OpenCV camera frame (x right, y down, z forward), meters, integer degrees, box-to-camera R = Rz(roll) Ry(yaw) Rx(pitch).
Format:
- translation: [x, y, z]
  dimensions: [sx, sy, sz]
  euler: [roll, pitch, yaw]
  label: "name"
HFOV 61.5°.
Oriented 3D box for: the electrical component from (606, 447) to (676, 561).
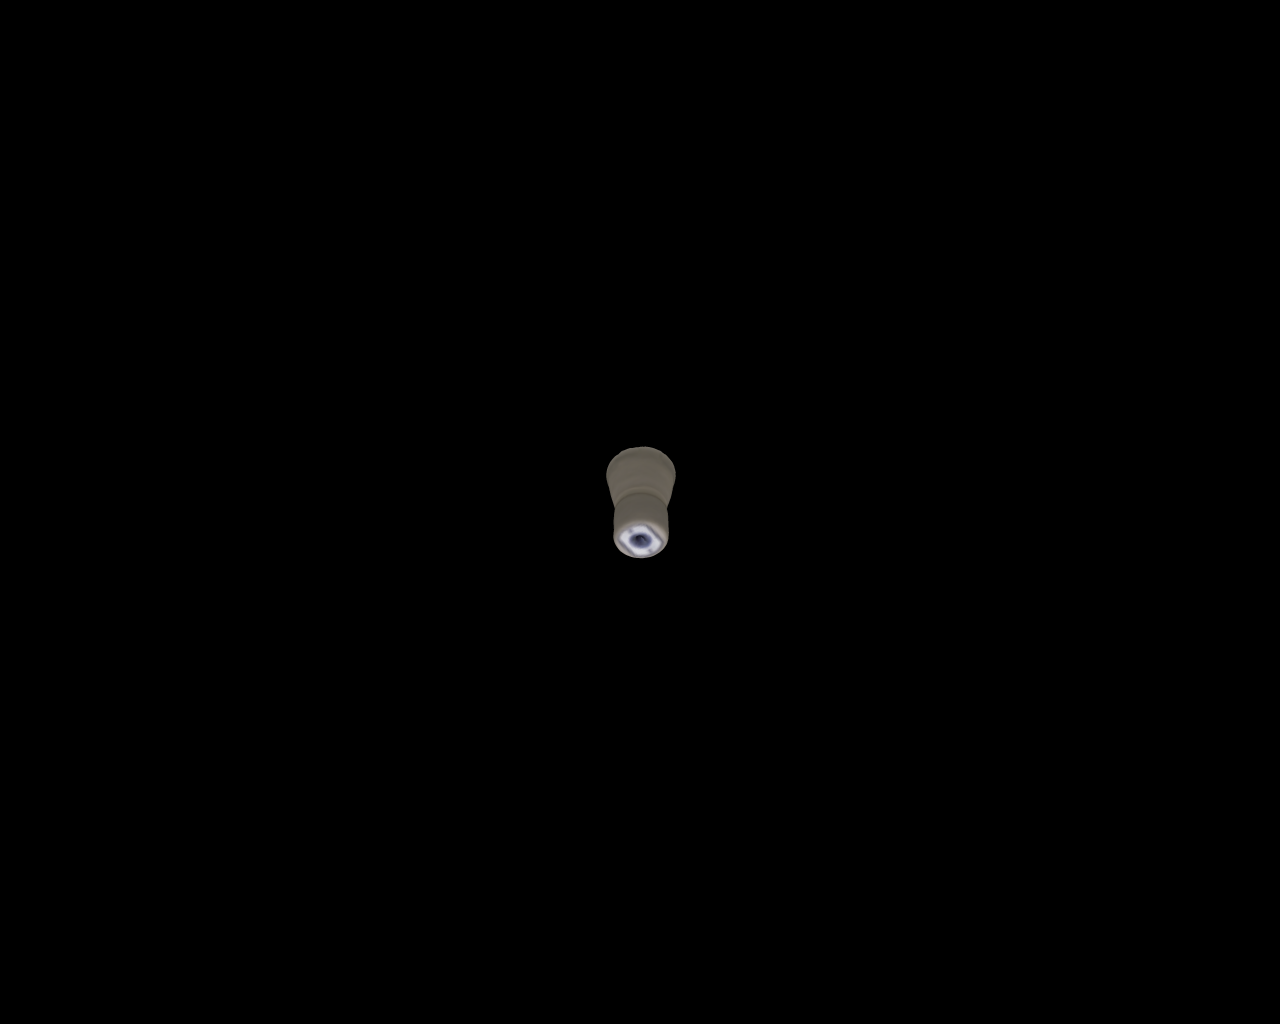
- translation: [0.001, -0.003, 0.650]
  dimensions: [0.044, 0.044, 0.065]
  euler: [0, 43, 0]
  label: "electrical component"
